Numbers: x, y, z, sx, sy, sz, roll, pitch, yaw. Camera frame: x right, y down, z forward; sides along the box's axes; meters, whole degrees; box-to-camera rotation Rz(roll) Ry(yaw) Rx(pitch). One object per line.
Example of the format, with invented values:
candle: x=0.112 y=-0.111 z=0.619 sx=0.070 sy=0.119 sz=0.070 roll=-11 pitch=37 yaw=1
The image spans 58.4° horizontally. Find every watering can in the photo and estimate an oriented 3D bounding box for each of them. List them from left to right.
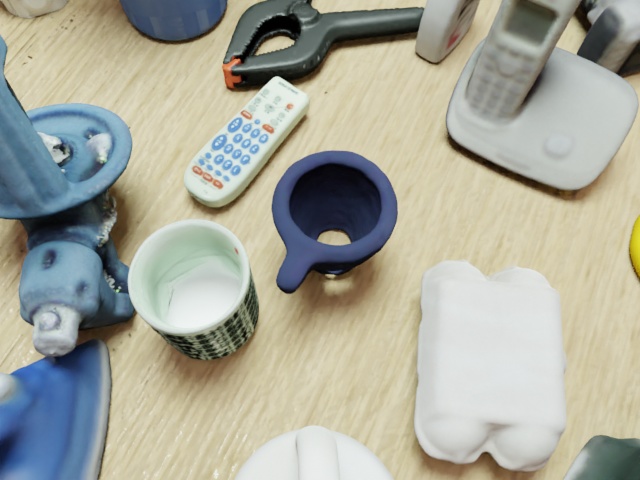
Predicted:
watering can: x=-0.011 y=0.161 z=0.321 sx=0.173 sy=0.194 sz=0.101 roll=-19 pitch=68 yaw=-9

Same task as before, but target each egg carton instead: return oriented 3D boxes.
egg carton: x=0.124 y=0.089 z=0.423 sx=0.107 sy=0.069 sz=0.150 roll=6 pitch=66 yaw=1

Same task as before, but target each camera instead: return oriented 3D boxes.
camera: x=0.313 y=-0.248 z=0.557 sx=0.143 sy=0.101 sz=0.136 roll=-18 pitch=68 yaw=-9

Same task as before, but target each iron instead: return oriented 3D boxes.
iron: x=-0.220 y=0.162 z=0.344 sx=0.118 sy=0.141 sz=0.258 roll=20 pitch=67 yaw=8

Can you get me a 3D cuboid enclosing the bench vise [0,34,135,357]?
bench vise: x=-0.180 y=-0.038 z=0.390 sx=0.121 sy=0.220 sz=0.207 roll=-27 pitch=70 yaw=-12

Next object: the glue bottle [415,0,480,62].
glue bottle: x=0.127 y=-0.243 z=0.511 sx=0.037 sy=0.173 sz=0.078 roll=31 pitch=69 yaw=12

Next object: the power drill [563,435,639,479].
power drill: x=0.205 y=0.160 z=0.318 sx=0.075 sy=0.208 sz=0.230 roll=38 pitch=71 yaw=15

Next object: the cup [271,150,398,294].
cup: x=0.004 y=0.002 z=0.445 sx=0.091 sy=0.095 sz=0.118 roll=27 pitch=69 yaw=11

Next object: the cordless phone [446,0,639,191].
cordless phone: x=0.190 y=-0.133 z=0.458 sx=0.147 sy=0.185 sz=0.094 roll=25 pitch=68 yaw=10

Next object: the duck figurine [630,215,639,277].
duck figurine: x=0.304 y=0.004 z=0.455 sx=0.077 sy=0.086 sz=0.104 roll=-3 pitch=66 yaw=-2
